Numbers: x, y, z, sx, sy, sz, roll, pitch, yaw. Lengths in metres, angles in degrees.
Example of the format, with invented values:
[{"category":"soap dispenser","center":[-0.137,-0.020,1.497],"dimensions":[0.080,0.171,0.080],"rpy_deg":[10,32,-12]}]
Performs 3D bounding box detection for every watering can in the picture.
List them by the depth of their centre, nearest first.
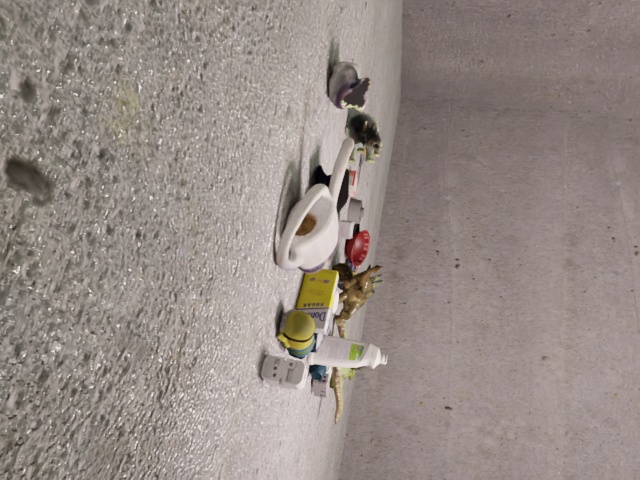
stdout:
[{"category":"watering can","center":[0.004,-0.062,1.225],"dimensions":[0.353,0.104,0.219],"rpy_deg":[-58,159,-23]}]

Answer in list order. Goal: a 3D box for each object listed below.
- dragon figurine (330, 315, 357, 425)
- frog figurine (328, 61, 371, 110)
[{"category":"dragon figurine","center":[0.072,0.494,2.059],"dimensions":[0.237,0.122,0.420],"rpy_deg":[73,17,-49]},{"category":"frog figurine","center":[0.067,-0.449,1.453],"dimensions":[0.162,0.123,0.135],"rpy_deg":[63,0,33]}]
